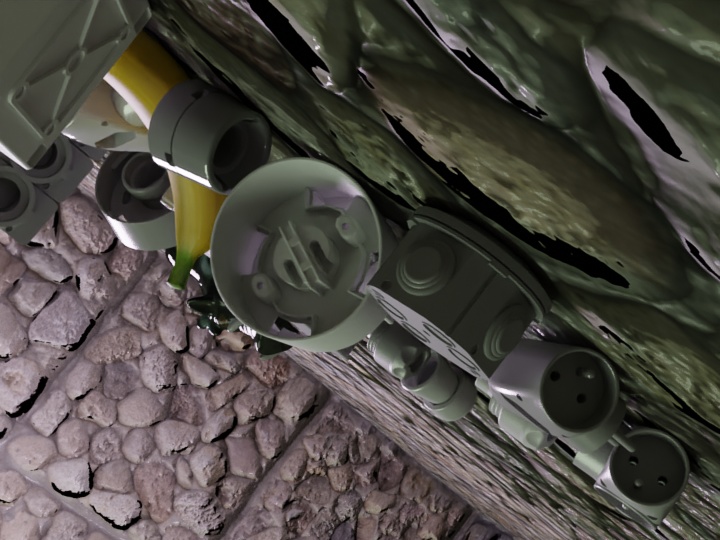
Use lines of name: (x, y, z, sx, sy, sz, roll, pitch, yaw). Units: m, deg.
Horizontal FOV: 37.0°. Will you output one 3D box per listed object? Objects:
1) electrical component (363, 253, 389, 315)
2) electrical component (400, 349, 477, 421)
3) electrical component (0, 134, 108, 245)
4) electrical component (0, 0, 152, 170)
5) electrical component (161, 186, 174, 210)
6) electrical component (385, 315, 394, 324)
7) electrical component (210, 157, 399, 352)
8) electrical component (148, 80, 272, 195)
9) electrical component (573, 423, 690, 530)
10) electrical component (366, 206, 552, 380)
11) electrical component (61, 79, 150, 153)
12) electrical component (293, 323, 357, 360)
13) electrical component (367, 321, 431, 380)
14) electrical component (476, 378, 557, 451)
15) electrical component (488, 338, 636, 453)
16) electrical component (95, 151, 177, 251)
electrical component: (0.000, 0.000, 0.682, 0.055, 0.048, 0.066, 42, 175, 27)
electrical component: (0.068, 0.098, 0.923, 0.055, 0.045, 0.045, 43, 171, -32)
electrical component: (-0.295, -0.109, 0.979, 0.089, 0.150, 0.062, 42, 172, -25)
electrical component: (-0.156, -0.114, 0.506, 0.056, 0.108, 0.108, 35, 172, 2)
electrical component: (-0.085, -0.042, 0.757, 0.062, 0.061, 0.096, 34, 172, 18)
electrical component: (-0.006, 0.014, 0.773, 0.076, 0.047, 0.083, 41, 171, -18)
electrical component: (-0.028, -0.005, 0.597, 0.099, 0.099, 0.064, 33, 177, 32)
electrical component: (-0.083, -0.073, 0.606, 0.047, 0.055, 0.055, 29, 168, 32)
electrical component: (0.152, 0.111, 0.632, 0.079, 0.044, 0.077, 35, 171, 20)
electrical component: (0.047, 0.011, 0.514, 0.080, 0.051, 0.080, 37, 172, 6)
electrical component: (-0.147, -0.108, 0.690, 0.079, 0.043, 0.077, -16, 163, 39)
electrical component: (-0.042, 0.036, 1.039, 0.100, 0.048, 0.100, 41, 171, -20)
electrical component: (0.026, 0.060, 0.900, 0.062, 0.043, 0.043, 36, 172, 27)
electrical component: (0.105, 0.086, 0.705, 0.062, 0.043, 0.043, 35, 171, 29)
electrical component: (0.115, 0.072, 0.578, 0.079, 0.043, 0.077, 40, 172, -10)
electrical component: (-0.154, -0.061, 0.838, 0.099, 0.099, 0.064, 33, 164, 31)
